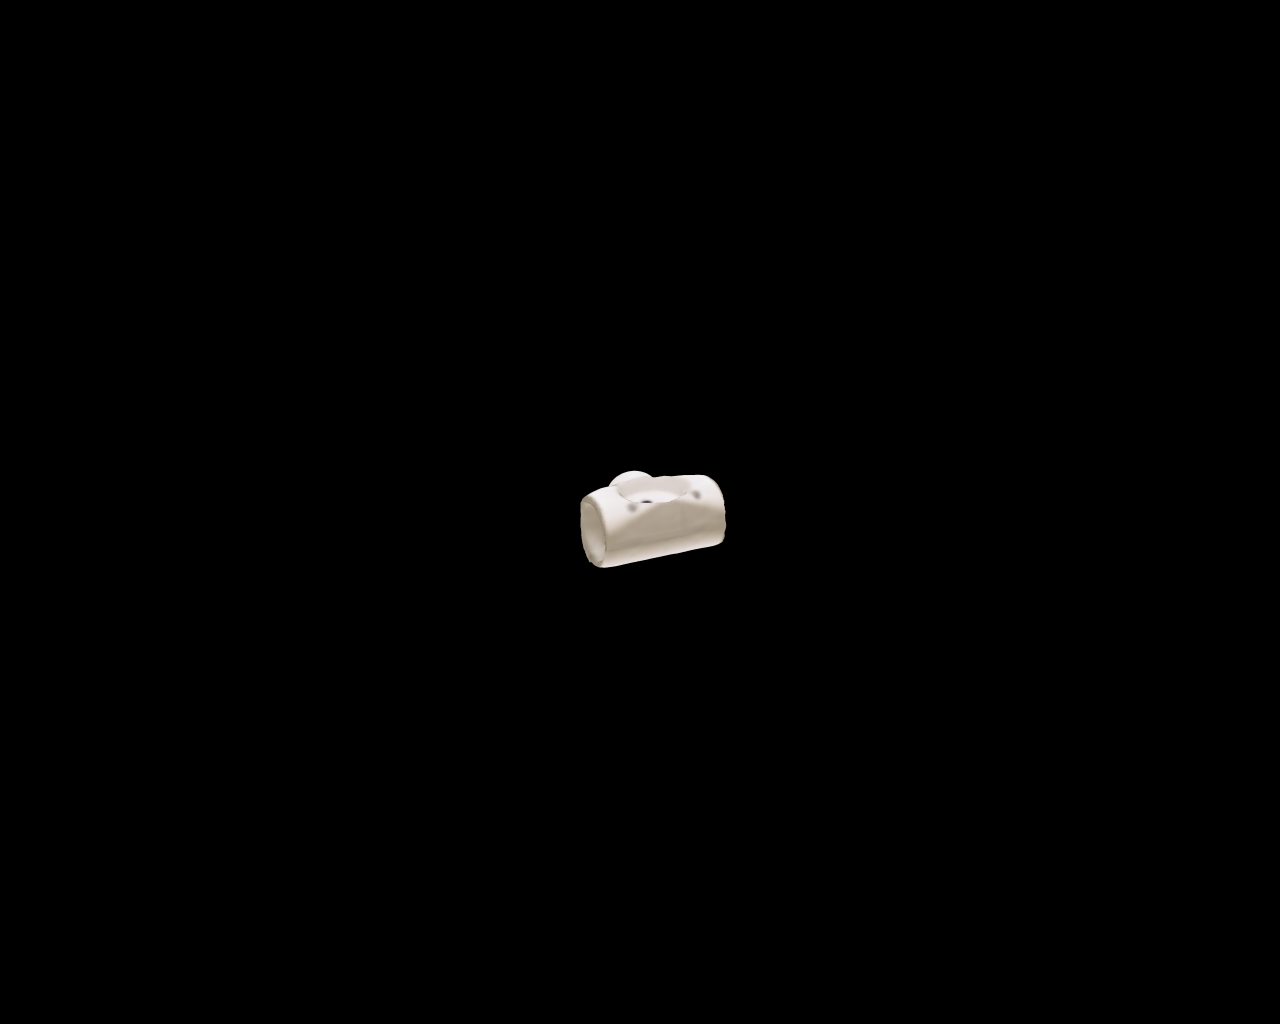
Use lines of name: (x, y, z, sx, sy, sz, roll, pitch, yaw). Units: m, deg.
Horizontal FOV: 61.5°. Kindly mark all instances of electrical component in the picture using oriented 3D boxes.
electrical component: (0.001, -0.003, 0.650, 0.077, 0.044, 0.079, -10, 28, -20)
